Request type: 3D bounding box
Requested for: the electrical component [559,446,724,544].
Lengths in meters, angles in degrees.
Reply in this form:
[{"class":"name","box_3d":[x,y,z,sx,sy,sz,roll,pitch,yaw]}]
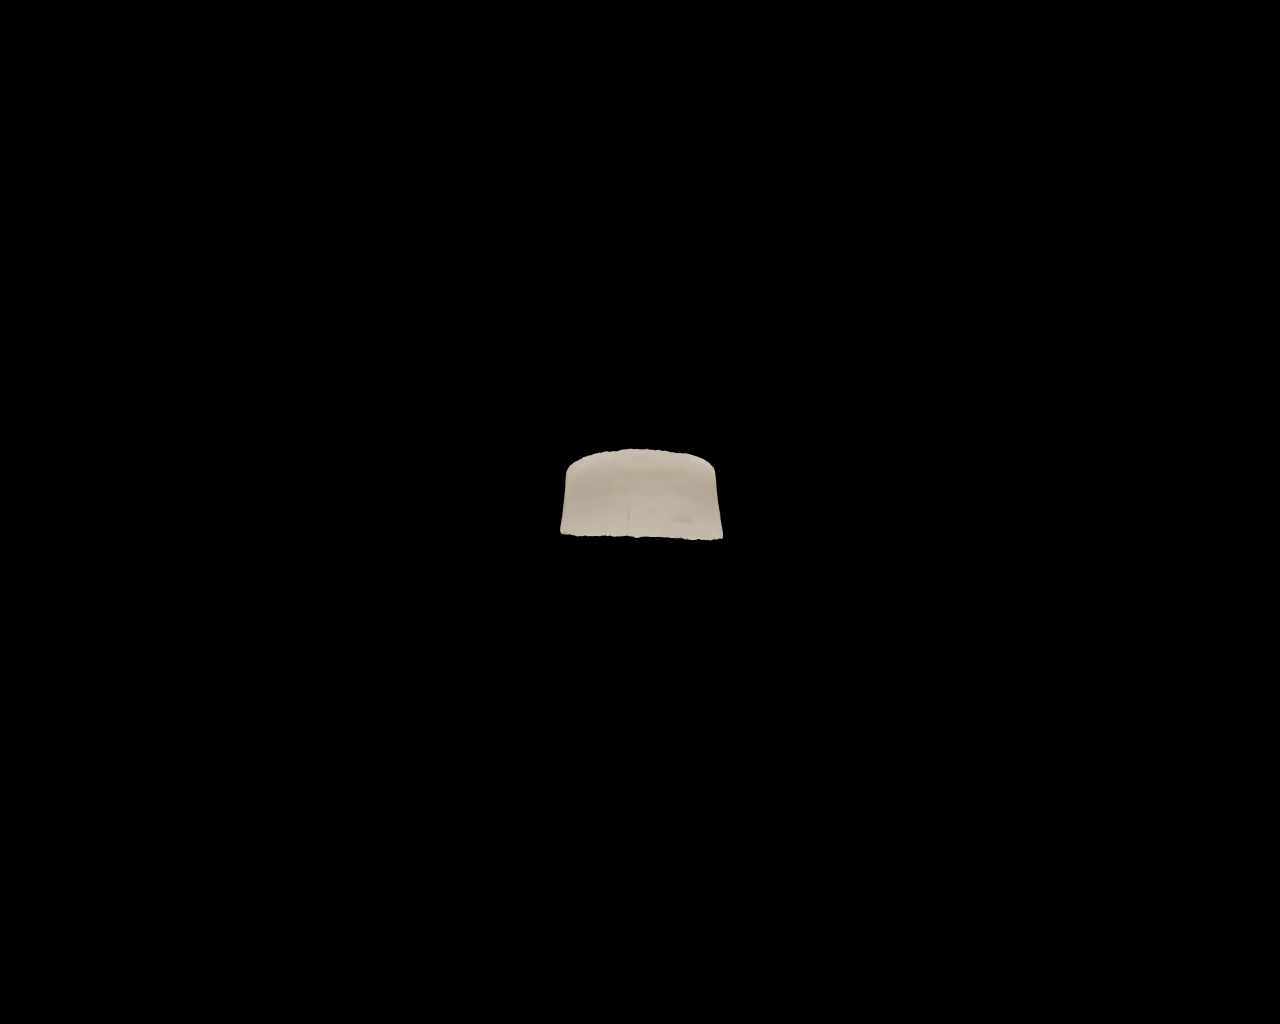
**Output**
[{"class":"electrical component","box_3d":[0.001,-0.003,0.650,0.099,0.064,0.099,0,-14,0]}]
